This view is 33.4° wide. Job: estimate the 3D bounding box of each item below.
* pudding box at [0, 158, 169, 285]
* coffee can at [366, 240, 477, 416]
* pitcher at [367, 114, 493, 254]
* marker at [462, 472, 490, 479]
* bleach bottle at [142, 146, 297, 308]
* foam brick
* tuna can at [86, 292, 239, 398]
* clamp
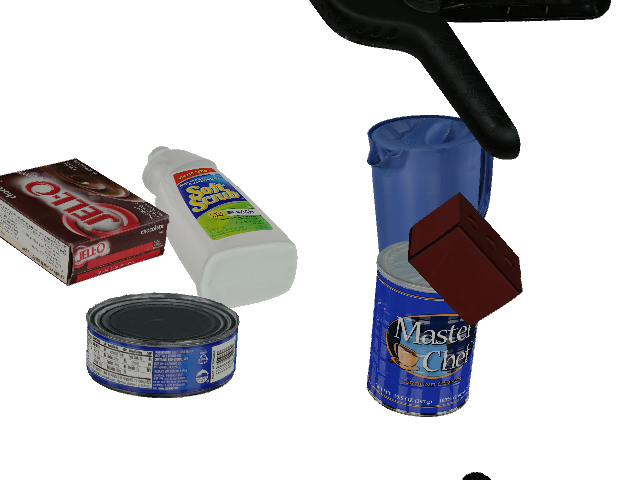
[{"bbox_3d":[-0.181,-0.016,0.777,0.114,0.039,0.089,28,29,32],"label":"pudding box"},{"bbox_3d":[0.100,0.084,1.032,0.103,0.140,0.103,3,25,-1],"label":"coffee can"},{"bbox_3d":[0.135,-0.025,1.284,0.149,0.243,0.145,-1,24,6],"label":"pitcher"},{"bbox_3d":[0.094,0.192,0.677,0.020,0.121,0.020,1,36,-1],"label":"marker"},{"bbox_3d":[-0.121,-0.028,1.064,0.102,0.068,0.251,-10,34,-28],"label":"bleach bottle"},{"bbox_3d":[0.110,0.015,0.813,0.051,0.078,0.053,-36,20,23],"label":"foam brick"},{"bbox_3d":[-0.089,0.058,0.605,0.086,0.034,0.086,4,14,-1],"label":"tuna can"},{"bbox_3d":[0.067,-0.140,0.681,0.210,0.164,0.036,22,-35,9],"label":"clamp"}]
